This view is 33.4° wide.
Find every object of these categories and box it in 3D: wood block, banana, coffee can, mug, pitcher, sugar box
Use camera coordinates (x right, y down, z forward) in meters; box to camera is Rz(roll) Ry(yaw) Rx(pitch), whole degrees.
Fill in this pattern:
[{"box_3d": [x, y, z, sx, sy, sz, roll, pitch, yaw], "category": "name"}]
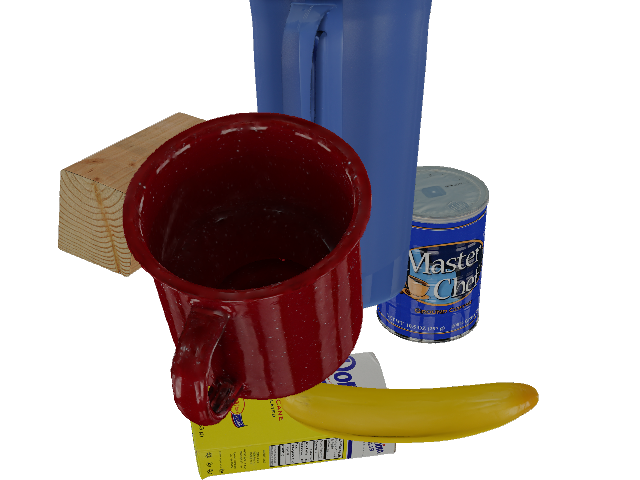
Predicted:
[{"box_3d": [-0.172, -0.054, 1.115, 0.090, 0.091, 0.205, 21, 30, 19], "category": "wood block"}, {"box_3d": [0.053, 0.116, 0.759, 0.198, 0.037, 0.069, 2, 29, 14], "category": "banana"}, {"box_3d": [0.106, 0.013, 1.030, 0.103, 0.140, 0.103, -1, 31, 0], "category": "coffee can"}, {"box_3d": [-0.028, 0.019, 0.417, 0.093, 0.117, 0.081, 10, -38, 13], "category": "mug"}, {"box_3d": [0.011, -0.072, 0.794, 0.149, 0.243, 0.145, -11, 22, -28], "category": "pitcher"}, {"box_3d": [-0.027, 0.153, 0.949, 0.176, 0.048, 0.093, -8, 43, -7], "category": "sugar box"}]
